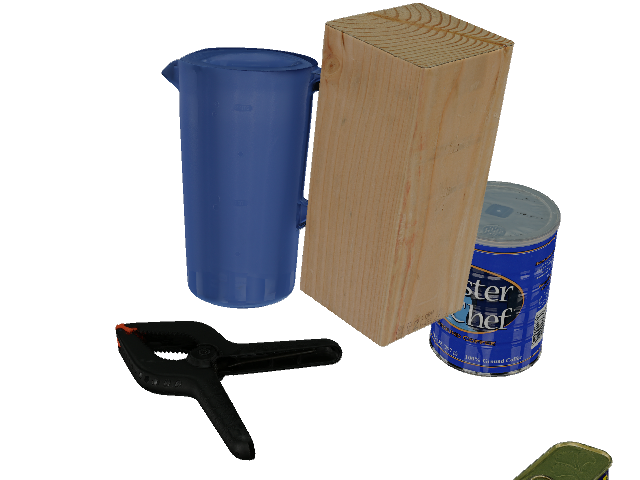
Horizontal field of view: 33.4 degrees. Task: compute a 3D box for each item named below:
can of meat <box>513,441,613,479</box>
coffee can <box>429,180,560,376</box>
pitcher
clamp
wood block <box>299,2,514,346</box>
[{"bbox_3d":[0.211,0.238,0.928,0.058,0.084,0.101,12,26,41],"label":"can of meat"},{"bbox_3d":[0.150,0.033,0.934,0.103,0.140,0.103,0,31,0],"label":"coffee can"},{"bbox_3d":[-0.063,-0.062,1.034,0.144,0.243,0.149,-10,23,-33],"label":"pitcher"},{"bbox_3d":[-0.095,0.113,0.983,0.210,0.036,0.164,20,37,31],"label":"clamp"},{"bbox_3d":[0.054,-0.045,0.732,0.090,0.206,0.091,-21,40,-37],"label":"wood block"}]
